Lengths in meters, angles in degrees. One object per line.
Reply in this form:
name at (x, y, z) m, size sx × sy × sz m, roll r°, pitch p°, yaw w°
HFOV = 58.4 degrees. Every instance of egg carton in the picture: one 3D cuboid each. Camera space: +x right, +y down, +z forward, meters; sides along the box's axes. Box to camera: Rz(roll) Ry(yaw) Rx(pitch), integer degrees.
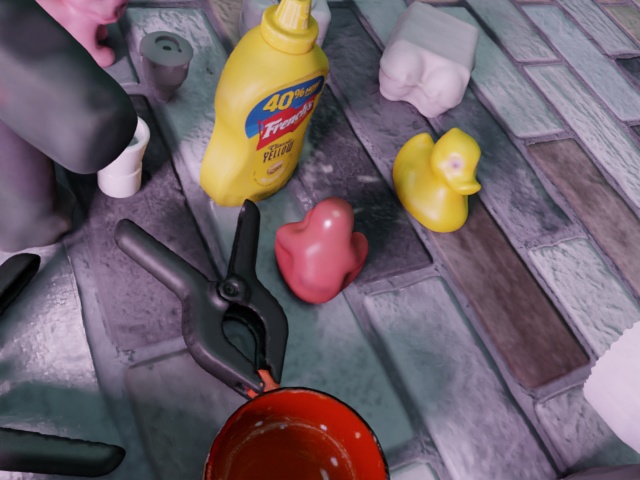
egg carton at (0.129, -0.214, 0.673) m, size 0.107 × 0.069 × 0.150 m, roll 23°, pitch 51°, yaw -3°

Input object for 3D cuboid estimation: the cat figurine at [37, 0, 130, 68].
cat figurine at (-0.226, -0.223, 0.520) m, size 0.128 × 0.117 × 0.067 m, roll -10°, pitch 59°, yaw -26°

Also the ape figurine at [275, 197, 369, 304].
ape figurine at (0.004, 0.002, 0.456) m, size 0.078 × 0.092 × 0.076 m, roll 23°, pitch 51°, yaw -3°

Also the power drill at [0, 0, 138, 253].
power drill at (-0.224, -0.093, 0.368) m, size 0.229 × 0.208 × 0.076 m, roll 32°, pitch 51°, yaw 4°

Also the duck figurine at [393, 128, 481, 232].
duck figurine at (0.120, -0.071, 0.555) m, size 0.078 × 0.086 × 0.104 m, roll -7°, pitch 58°, yaw -24°

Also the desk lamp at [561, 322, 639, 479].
desk lamp at (0.235, 0.153, 0.351) m, size 0.118 × 0.213 × 0.203 m, roll -8°, pitch 58°, yaw -24°
